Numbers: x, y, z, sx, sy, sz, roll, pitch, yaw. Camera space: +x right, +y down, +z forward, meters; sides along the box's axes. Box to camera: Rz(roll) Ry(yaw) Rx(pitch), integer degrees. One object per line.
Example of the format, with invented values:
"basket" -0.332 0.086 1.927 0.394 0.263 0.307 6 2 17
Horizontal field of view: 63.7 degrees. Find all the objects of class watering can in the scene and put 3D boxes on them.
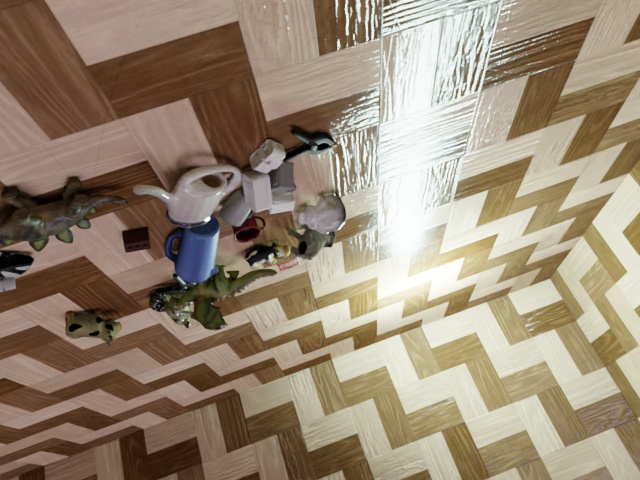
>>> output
"watering can" -0.376 -0.122 1.438 0.351 0.105 0.220 -20 156 -42

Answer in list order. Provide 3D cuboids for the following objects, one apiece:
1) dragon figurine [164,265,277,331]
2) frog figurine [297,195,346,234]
"dragon figurine" -0.366 0.212 1.870 0.410 0.248 0.120 -1 154 4
"frog figurine" 0.005 -0.090 1.788 0.159 0.124 0.135 0 112 -19
